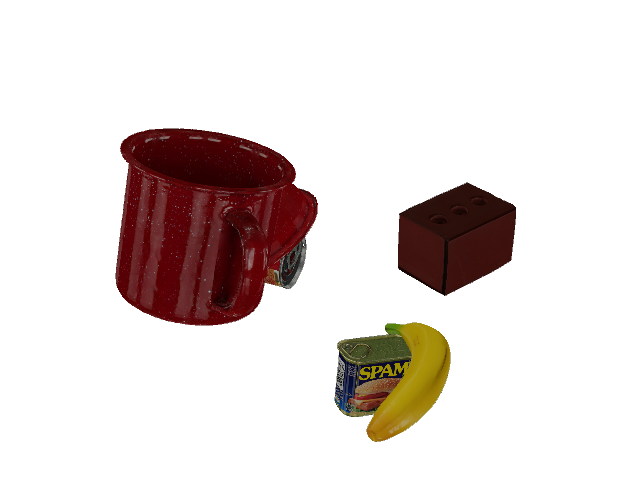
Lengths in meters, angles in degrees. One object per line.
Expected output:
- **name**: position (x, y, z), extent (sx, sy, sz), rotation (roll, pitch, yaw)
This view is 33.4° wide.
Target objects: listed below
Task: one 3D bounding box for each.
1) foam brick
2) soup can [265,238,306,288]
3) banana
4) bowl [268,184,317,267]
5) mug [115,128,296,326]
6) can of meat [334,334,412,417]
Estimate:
- **foam brick**: position (0.105, -0.002, 0.818), extent (0.078, 0.051, 0.053), rotation (-24, 38, -33)
- **soup can**: position (-0.076, 0.012, 1.262), extent (0.102, 0.068, 0.068), rotation (14, 5, 20)
- **banana**: position (0.088, 0.126, 1.004), extent (0.070, 0.037, 0.197), rotation (-22, 18, 18)
- **bowl**: position (-0.086, -0.019, 0.928), extent (0.162, 0.055, 0.162), rotation (-22, 26, 12)
- **mug**: position (-0.059, -0.002, 0.566), extent (0.093, 0.081, 0.117), rotation (-4, 26, -33)
- **can of meat**: position (0.070, 0.172, 1.357), extent (0.102, 0.084, 0.057), rotation (-5, 26, -21)
